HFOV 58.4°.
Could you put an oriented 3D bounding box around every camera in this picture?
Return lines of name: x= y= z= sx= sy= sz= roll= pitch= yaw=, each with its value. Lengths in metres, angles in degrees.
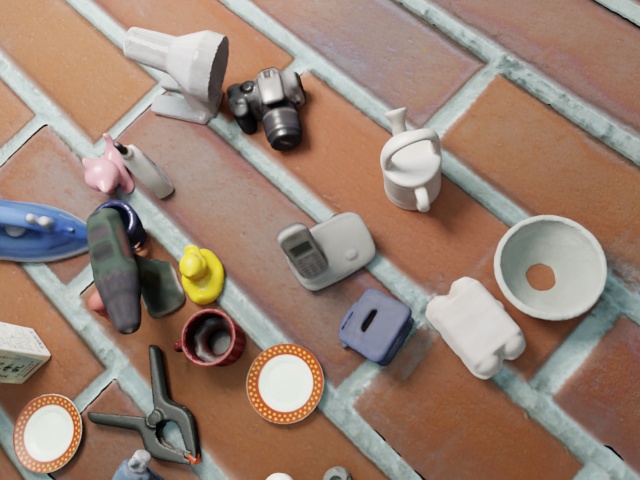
camera: x=-0.094 y=-0.238 z=1.062 sx=0.143 sy=0.101 sz=0.137 roll=-15 pitch=71 yaw=5

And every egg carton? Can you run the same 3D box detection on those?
egg carton: x=0.246 y=0.136 z=0.904 sx=0.107 sy=0.069 sz=0.150 roll=-38 pitch=71 yaw=-3

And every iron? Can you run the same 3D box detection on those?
iron: x=-0.548 y=-0.029 z=1.055 sx=0.258 sy=0.141 sz=0.119 roll=4 pitch=74 yaw=11

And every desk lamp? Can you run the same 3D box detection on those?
desk lamp: x=-0.249 y=-0.303 z=1.049 sx=0.203 sy=0.214 sz=0.118 roll=12 pitch=76 yaw=13

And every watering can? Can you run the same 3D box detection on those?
watering can: x=0.145 y=-0.133 z=0.939 sx=0.101 sy=0.194 sz=0.172 roll=-37 pitch=70 yaw=-2

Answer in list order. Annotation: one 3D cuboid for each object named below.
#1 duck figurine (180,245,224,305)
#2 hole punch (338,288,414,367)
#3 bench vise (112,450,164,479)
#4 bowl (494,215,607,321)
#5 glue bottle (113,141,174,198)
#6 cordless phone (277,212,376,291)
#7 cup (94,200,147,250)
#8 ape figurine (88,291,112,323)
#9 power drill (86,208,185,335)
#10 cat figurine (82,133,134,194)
duck figurine: x=-0.214 y=0.057 z=1.000 sx=0.077 sy=0.086 sz=0.104 roll=-13 pitch=71 yaw=6
hole punch: x=0.086 y=0.139 z=0.920 sx=0.101 sy=0.091 sz=0.109 roll=30 pitch=80 yaw=17
bench vise: x=-0.339 y=0.407 z=0.843 sx=0.121 sy=0.220 sz=0.207 roll=11 pitch=75 yaw=13
bowl: x=0.358 y=0.050 z=0.909 sx=0.167 sy=0.075 sz=0.167 roll=-3 pitch=73 yaw=9
glue bottle: x=-0.325 y=-0.137 z=1.033 sx=0.037 sy=0.173 sz=0.078 roll=-37 pitch=70 yaw=-2
cordless phone: x=0.008 y=0.003 z=0.925 sx=0.147 sy=0.185 sz=0.094 roll=-31 pitch=70 yaw=0
cup: x=-0.359 y=-0.003 z=1.039 sx=0.091 sy=0.095 sz=0.118 roll=3 pitch=74 yaw=11
ape figurine: x=-0.373 y=0.113 z=1.007 sx=0.076 sy=0.092 sz=0.077 roll=-29 pitch=70 yaw=0
power drill: x=-0.305 y=0.065 z=0.948 sx=0.075 sy=0.209 sz=0.229 roll=-29 pitch=70 yaw=1
cat figurine: x=-0.399 y=-0.138 z=1.075 sx=0.067 sy=0.118 sz=0.128 roll=0 pitch=73 yaw=10
